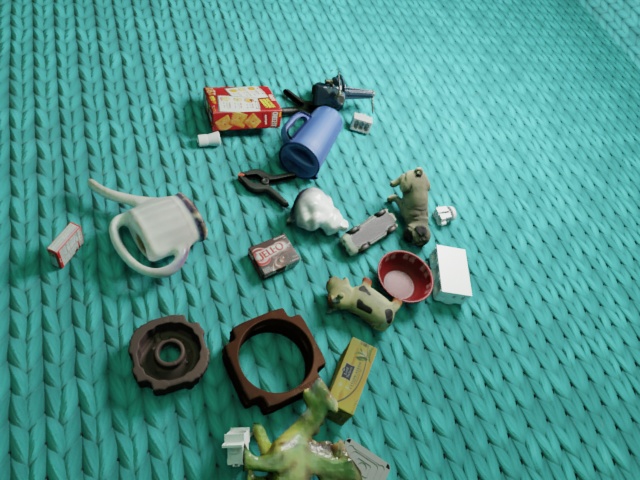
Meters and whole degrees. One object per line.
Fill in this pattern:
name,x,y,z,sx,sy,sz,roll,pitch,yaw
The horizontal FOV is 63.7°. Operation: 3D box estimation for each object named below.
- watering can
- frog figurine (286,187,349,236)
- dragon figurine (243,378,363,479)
watering can,-0.428,-0.060,1.301,0.227,0.101,0.352,-25,65,-31
frog figurine,0.004,-0.072,1.432,0.160,0.120,0.140,22,33,13
dragon figurine,-0.034,0.484,1.006,0.243,0.120,0.417,2,69,-2
